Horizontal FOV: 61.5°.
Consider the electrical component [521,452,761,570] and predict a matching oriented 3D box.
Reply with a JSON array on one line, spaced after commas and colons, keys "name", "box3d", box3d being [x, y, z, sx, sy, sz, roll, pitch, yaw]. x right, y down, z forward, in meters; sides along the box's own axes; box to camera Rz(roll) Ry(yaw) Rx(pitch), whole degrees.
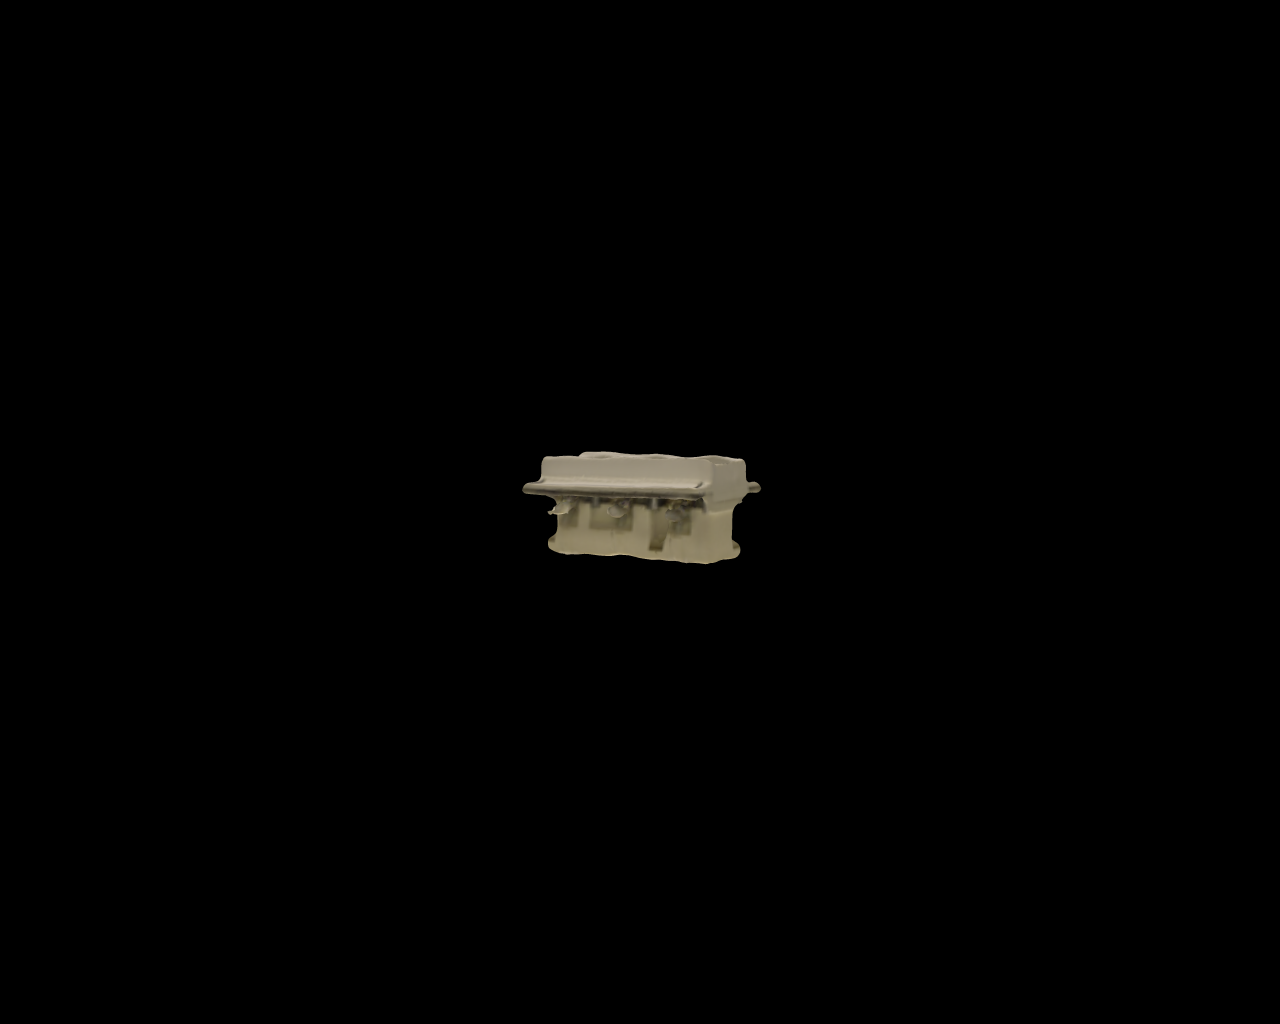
[{"name": "electrical component", "box3d": [0.001, -0.003, 0.650, 0.121, 0.063, 0.079, 4, 6, 33]}]
